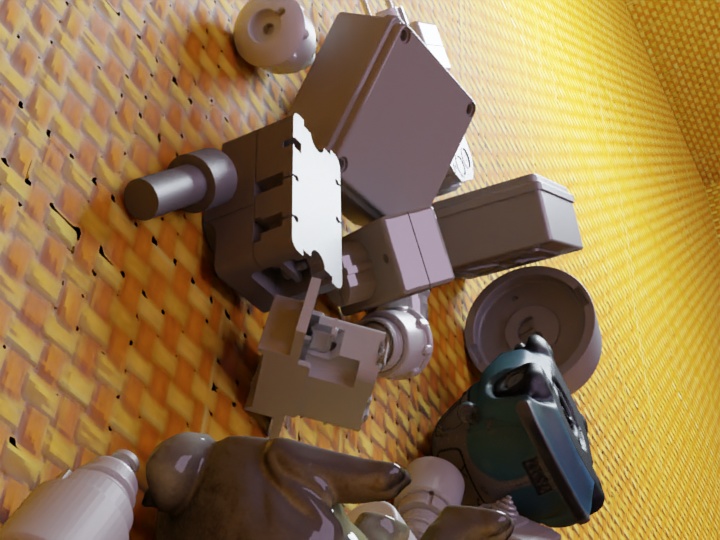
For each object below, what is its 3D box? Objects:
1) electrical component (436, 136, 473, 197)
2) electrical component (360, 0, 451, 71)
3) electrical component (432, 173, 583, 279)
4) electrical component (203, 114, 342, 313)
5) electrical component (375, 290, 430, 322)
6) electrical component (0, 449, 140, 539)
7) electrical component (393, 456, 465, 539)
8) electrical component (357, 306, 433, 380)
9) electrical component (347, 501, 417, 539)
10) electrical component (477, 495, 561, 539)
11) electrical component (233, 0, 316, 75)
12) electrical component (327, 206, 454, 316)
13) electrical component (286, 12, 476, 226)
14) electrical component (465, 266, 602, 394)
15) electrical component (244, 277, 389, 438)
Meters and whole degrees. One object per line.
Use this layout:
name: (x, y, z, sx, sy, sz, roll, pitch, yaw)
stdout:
electrical component: (0.052, -0.095, 0.854, 0.080, 0.051, 0.080, 47, 33, -44)
electrical component: (0.023, -0.179, 0.833, 0.047, 0.066, 0.076, -23, 94, -67)
electrical component: (0.113, -0.032, 0.871, 0.109, 0.109, 0.056, 6, 70, -65)
electrical component: (-0.047, -0.029, 0.578, 0.050, 0.056, 0.089, 45, 35, -47)
electrical component: (0.028, 0.028, 0.725, 0.040, 0.040, 0.046, 29, 53, -58)
electrical component: (-0.101, 0.091, 0.385, 0.040, 0.040, 0.078, 64, 24, -17)
electrical component: (0.040, 0.148, 0.657, 0.040, 0.040, 0.078, 63, 24, -19)
electrical component: (0.013, 0.046, 0.672, 0.062, 0.048, 0.048, 2, 71, -58)
electrical component: (0.017, 0.163, 0.595, 0.078, 0.040, 0.040, 58, 26, -28)
electrical component: (0.084, 0.186, 0.651, 0.062, 0.061, 0.096, 12, 96, -64)
electrical component: (-0.048, -0.144, 0.679, 0.062, 0.048, 0.048, 21, 53, -69)
electrical component: (0.000, 0.000, 0.651, 0.076, 0.083, 0.047, -15, 86, -29)
electrical component: (0.011, -0.091, 0.690, 0.109, 0.056, 0.108, 37, 76, -50)
electrical component: (0.147, 0.058, 0.886, 0.060, 0.108, 0.108, 49, 31, -53)
electrical component: (-0.021, 0.050, 0.550, 0.042, 0.064, 0.081, -78, -177, -50)
